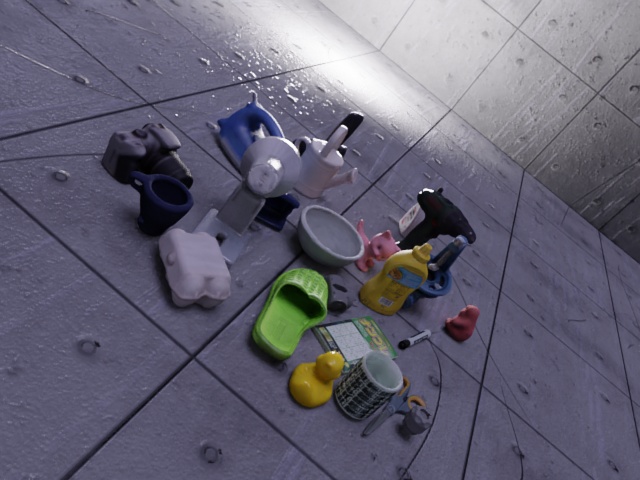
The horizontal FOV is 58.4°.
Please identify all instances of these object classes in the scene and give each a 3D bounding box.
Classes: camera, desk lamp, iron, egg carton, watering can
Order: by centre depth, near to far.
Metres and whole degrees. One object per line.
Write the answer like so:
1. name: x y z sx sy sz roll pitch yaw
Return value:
1. egg carton: -0.215 0.046 0.973 0.108 0.069 0.150 8 41 -41
2. desk lamp: -0.131 -0.085 1.100 0.118 0.213 0.203 34 30 -8
3. camera: -0.315 -0.152 1.103 0.136 0.100 0.143 47 31 15
4. iron: -0.131 -0.224 1.361 0.119 0.141 0.258 -6 52 -51
5. watering can: 0.017 -0.203 1.440 0.173 0.194 0.101 30 31 -15

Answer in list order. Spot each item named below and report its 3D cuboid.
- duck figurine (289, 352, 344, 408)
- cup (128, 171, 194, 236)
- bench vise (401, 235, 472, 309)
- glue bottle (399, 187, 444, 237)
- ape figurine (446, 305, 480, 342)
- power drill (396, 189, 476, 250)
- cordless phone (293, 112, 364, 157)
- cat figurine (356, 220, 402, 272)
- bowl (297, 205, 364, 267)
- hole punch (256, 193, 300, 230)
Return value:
1. duck figurine: 0.003 0.223 0.953 0.077 0.086 0.105 44 30 10
2. cup: -0.294 -0.060 1.007 0.118 0.095 0.091 32 30 -12
3. bench vise: 0.271 0.051 1.347 0.121 0.219 0.207 37 30 -3
4. glue bottle: 0.285 -0.083 1.591 0.037 0.173 0.078 26 32 -20
5. ape figurine: 0.344 0.191 1.364 0.078 0.092 0.076 10 40 -40
6. power drill: 0.283 -0.014 1.461 0.076 0.208 0.229 17 36 -33
7. cordless phone: 0.026 -0.291 1.580 0.148 0.185 0.094 2 46 -46
8. cat figurine: 0.125 0.009 1.347 0.127 0.117 0.067 46 31 12
9. bowl: 0.012 0.005 1.273 0.168 0.074 0.167 28 32 -18
10. hole punch: -0.105 -0.095 1.264 0.109 0.091 0.101 28 31 -18
